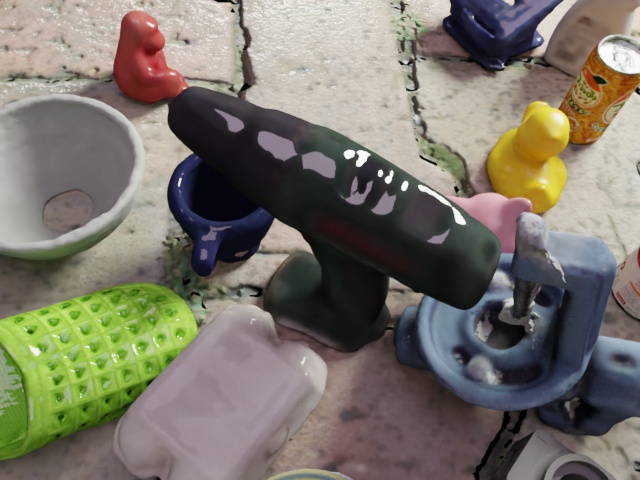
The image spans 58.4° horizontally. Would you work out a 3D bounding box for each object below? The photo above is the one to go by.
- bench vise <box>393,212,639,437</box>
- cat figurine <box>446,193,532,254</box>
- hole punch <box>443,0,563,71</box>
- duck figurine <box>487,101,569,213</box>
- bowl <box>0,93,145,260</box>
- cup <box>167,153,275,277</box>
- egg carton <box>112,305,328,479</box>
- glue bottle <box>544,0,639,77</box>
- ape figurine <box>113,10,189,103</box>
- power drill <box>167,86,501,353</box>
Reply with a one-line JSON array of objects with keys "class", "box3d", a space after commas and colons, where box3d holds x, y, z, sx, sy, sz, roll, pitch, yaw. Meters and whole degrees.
[{"class": "bench vise", "box3d": [0.166, 0.053, 0.394, 0.207, 0.220, 0.121, 2, 60, -2]}, {"class": "cat figurine", "box3d": [0.152, 0.015, 0.474, 0.067, 0.118, 0.127, -31, 66, -19]}, {"class": "hole punch", "box3d": [0.209, -0.268, 0.656, 0.101, 0.091, 0.108, -28, 65, -18]}, {"class": "duck figurine", "box3d": [0.210, -0.085, 0.554, 0.077, 0.086, 0.104, 6, 60, 0]}, {"class": "bowl", "box3d": [-0.234, -0.046, 0.511, 0.167, 0.075, 0.167, 2, 60, -2]}, {"class": "cup", "box3d": [-0.080, -0.009, 0.487, 0.091, 0.095, 0.118, 10, 60, 2]}, {"class": "egg carton", "box3d": [-0.070, 0.124, 0.426, 0.107, 0.069, 0.150, 34, 64, 15]}, {"class": "glue bottle", "box3d": [0.303, -0.248, 0.603, 0.078, 0.173, 0.037, 34, 64, 16]}, {"class": "ape figurine", "box3d": [-0.178, -0.192, 0.588, 0.076, 0.092, 0.077, -6, 61, -7]}, {"class": "power drill", "box3d": [0.004, 0.002, 0.421, 0.229, 0.208, 0.076, 22, 61, 9]}]
